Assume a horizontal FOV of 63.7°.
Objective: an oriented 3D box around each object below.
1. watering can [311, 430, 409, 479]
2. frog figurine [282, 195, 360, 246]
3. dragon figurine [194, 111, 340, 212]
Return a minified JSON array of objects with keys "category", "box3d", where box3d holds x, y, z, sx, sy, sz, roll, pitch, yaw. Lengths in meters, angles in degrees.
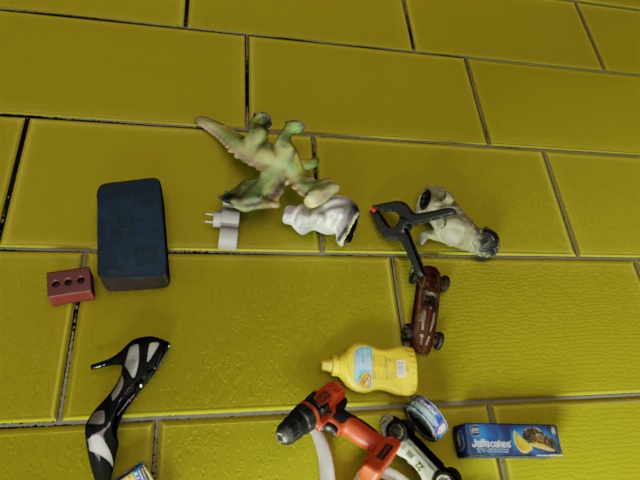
[{"category":"watering can","box3d":[0.056,0.483,0.890,0.350,0.101,0.228,33,59,19]},{"category":"frog figurine","box3d":[0.004,-0.058,1.155,0.160,0.120,0.139,27,27,11]},{"category":"dragon figurine","box3d":[-0.145,-0.166,1.156,0.411,0.119,0.248,13,49,13]}]
